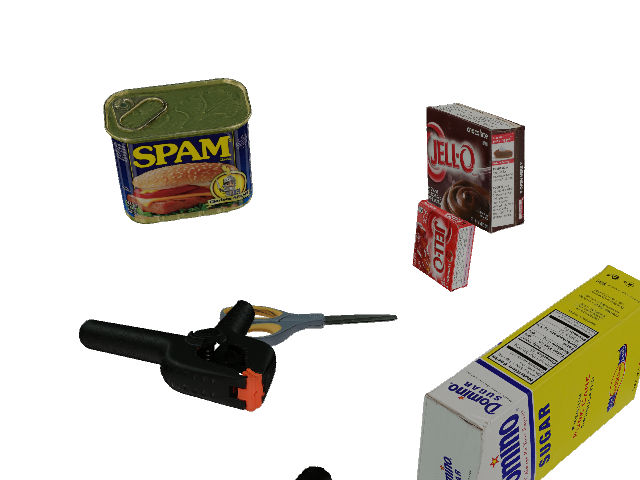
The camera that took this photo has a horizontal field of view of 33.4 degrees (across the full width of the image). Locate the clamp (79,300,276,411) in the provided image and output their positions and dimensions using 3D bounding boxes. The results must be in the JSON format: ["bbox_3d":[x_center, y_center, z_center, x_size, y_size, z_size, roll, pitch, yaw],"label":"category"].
[{"bbox_3d":[-0.090,0.092,0.900,0.164,0.036,0.210,-9,17,-33],"label":"clamp"}]

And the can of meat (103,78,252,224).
[{"bbox_3d":[-0.100,-0.063,0.771,0.102,0.084,0.057,-8,45,-8],"label":"can of meat"}]

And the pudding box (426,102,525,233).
[{"bbox_3d":[0.133,-0.066,0.925,0.039,0.090,0.114,-12,21,-22],"label":"pudding box"}]

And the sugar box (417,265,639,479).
[{"bbox_3d":[0.130,0.093,0.628,0.048,0.093,0.175,29,44,34],"label":"sugar box"}]

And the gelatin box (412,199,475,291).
[{"bbox_3d":[0.144,0.004,1.256,0.030,0.089,0.073,-15,33,-31],"label":"gelatin box"}]

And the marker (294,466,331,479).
[{"bbox_3d":[-0.029,0.134,0.478,0.020,0.020,0.120,0,17,32],"label":"marker"}]

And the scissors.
[{"bbox_3d":[-0.013,0.097,1.187,0.202,0.016,0.096,4,21,1],"label":"scissors"}]
